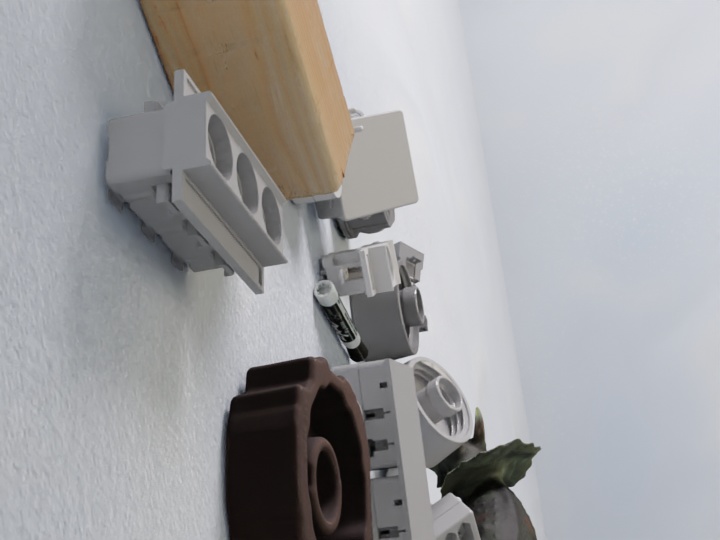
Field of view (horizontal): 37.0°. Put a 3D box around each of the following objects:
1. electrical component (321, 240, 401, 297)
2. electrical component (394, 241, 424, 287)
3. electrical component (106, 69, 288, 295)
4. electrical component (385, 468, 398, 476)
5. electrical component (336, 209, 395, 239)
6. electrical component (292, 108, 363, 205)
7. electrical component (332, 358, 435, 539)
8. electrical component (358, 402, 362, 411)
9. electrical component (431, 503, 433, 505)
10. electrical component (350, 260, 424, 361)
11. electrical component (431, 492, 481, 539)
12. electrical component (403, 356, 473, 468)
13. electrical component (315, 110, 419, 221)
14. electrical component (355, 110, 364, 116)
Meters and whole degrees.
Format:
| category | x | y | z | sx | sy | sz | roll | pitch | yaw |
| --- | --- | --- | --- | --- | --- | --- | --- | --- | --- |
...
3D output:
| category | x | y | z | sx | sy | sz | roll | pitch | yaw |
| --- | --- | --- | --- | --- | --- | --- | --- | --- | --- |
| electrical component | 0.000 | 0.000 | 0.980 | 0.081 | 0.064 | 0.042 | -33 | 114 | -77 |
| electrical component | 0.041 | 0.006 | 1.188 | 0.048 | 0.066 | 0.055 | 27 | 55 | -31 |
| electrical component | -0.090 | -0.043 | 0.604 | 0.121 | 0.063 | 0.078 | 57 | 26 | -62 |
| electrical component | 0.045 | 0.211 | 1.079 | 0.078 | 0.040 | 0.040 | -65 | 144 | -70 |
| electrical component | 0.002 | -0.073 | 1.075 | 0.080 | 0.051 | 0.080 | -9 | 90 | -78 |
| electrical component | -0.035 | -0.117 | 0.884 | 0.052 | 0.074 | 0.138 | -87 | 162 | -46 |
| electrical component | 0.019 | 0.177 | 0.940 | 0.105 | 0.060 | 0.186 | 35 | 47 | -73 |
| electrical component | -0.019 | 0.116 | 0.855 | 0.062 | 0.043 | 0.043 | 19 | 62 | -77 |
| electrical component | 0.066 | 0.264 | 1.129 | 0.062 | 0.048 | 0.048 | -26 | 106 | -85 |
| electrical component | 0.033 | 0.041 | 1.107 | 0.108 | 0.060 | 0.108 | -9 | 90 | -78 |
| electrical component | 0.062 | 0.258 | 1.067 | 0.076 | 0.083 | 0.047 | 34 | -32 | 50 |
| electrical component | 0.069 | 0.139 | 1.092 | 0.108 | 0.060 | 0.108 | 37 | 32 | -28 |
| electrical component | -0.001 | -0.095 | 0.990 | 0.100 | 0.048 | 0.099 | -16 | 99 | -34 |
| electrical component | -0.001 | -0.138 | 1.139 | 0.065 | 0.044 | 0.044 | 57 | 26 | -51 |
